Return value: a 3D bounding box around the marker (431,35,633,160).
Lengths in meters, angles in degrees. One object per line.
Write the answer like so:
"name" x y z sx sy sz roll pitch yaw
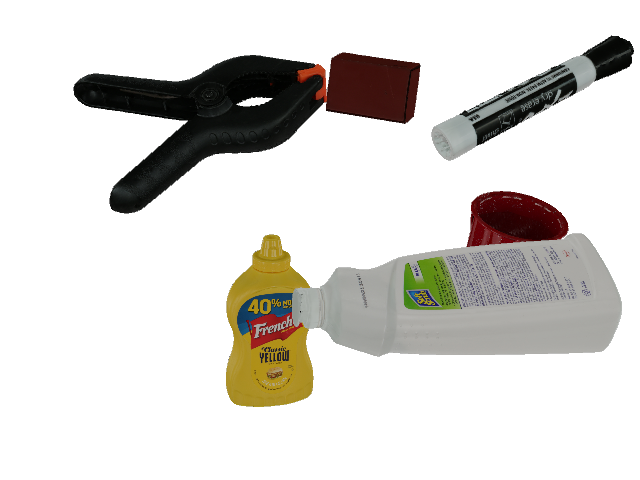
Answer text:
"marker" 0.111 -0.075 0.546 0.121 0.020 0.020 -28 9 -16

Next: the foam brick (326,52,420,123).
"foam brick" 0.049 -0.143 0.997 0.078 0.051 0.053 11 18 13

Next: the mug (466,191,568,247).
"mug" 0.176 0.004 1.032 0.093 0.081 0.117 -6 35 -24

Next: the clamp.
"clamp" -0.083 -0.091 0.724 0.171 0.120 0.039 -23 -28 -18

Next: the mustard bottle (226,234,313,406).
"mustard bottle" -0.055 0.086 1.168 0.096 0.192 0.058 -3 21 -13

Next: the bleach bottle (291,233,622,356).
"bleach bottle" 0.101 0.044 0.838 0.250 0.068 0.102 -1 39 -13
